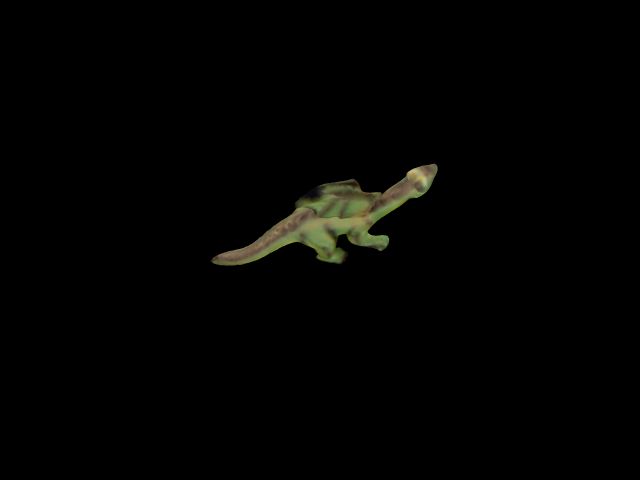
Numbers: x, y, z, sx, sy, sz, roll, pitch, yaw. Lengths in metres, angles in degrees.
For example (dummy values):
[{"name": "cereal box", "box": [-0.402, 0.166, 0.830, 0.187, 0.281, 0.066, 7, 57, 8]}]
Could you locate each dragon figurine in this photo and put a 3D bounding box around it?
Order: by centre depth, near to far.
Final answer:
[{"name": "dragon figurine", "box": [0.003, -0.043, 0.850, 0.411, 0.124, 0.238, -17, -20, -7]}]
